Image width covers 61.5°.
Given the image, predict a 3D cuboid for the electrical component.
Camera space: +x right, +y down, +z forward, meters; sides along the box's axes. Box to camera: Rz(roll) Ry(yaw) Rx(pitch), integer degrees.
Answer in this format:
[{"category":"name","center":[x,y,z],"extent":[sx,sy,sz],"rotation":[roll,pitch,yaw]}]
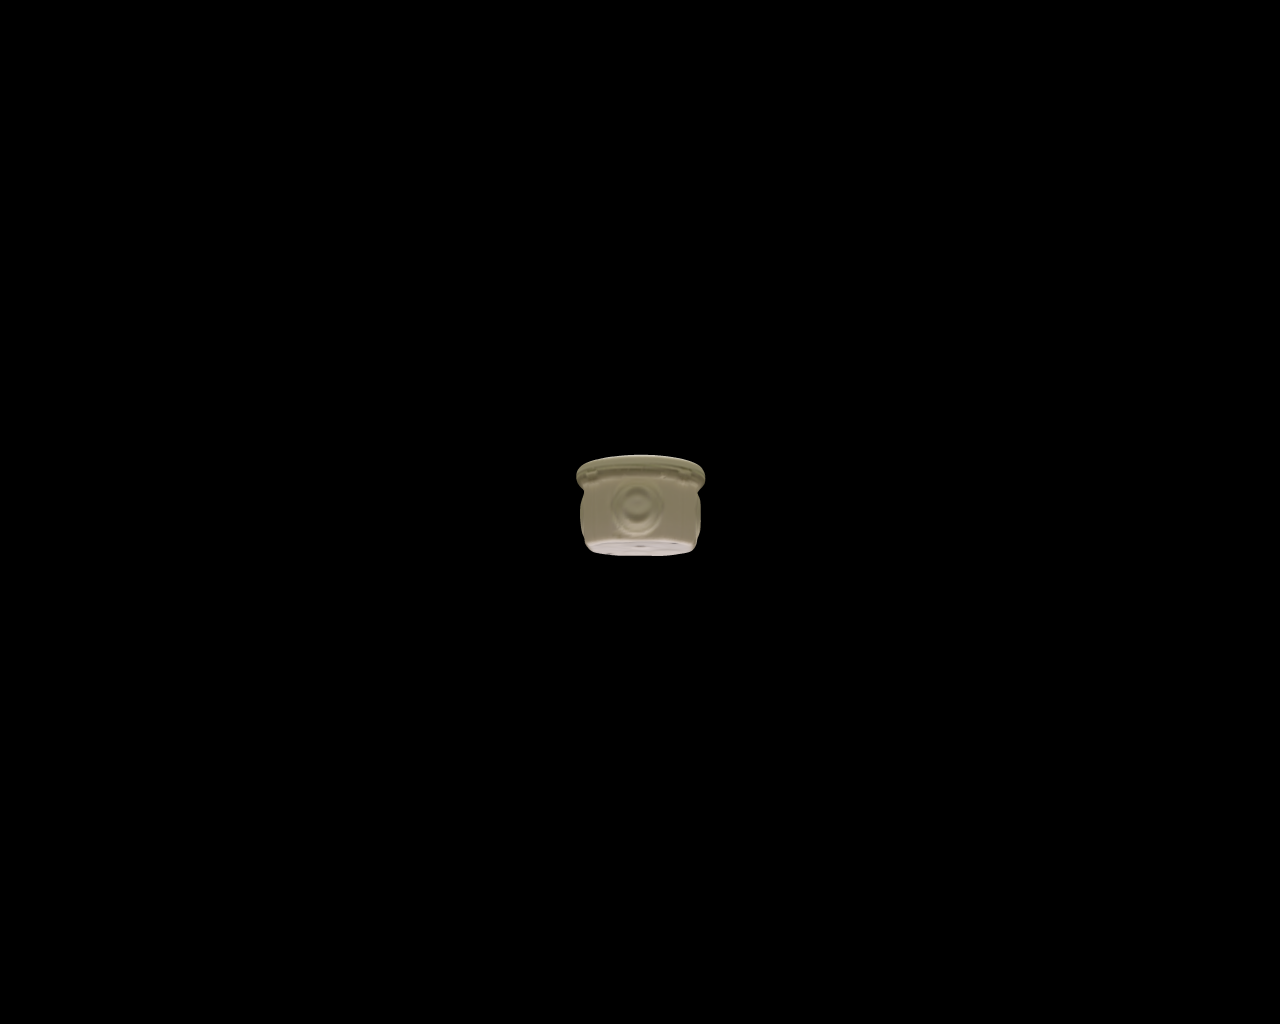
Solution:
[{"category":"electrical component","center":[0.001,-0.003,0.650],"extent":[0.080,0.051,0.080],"rotation":[0,-11,0]}]
